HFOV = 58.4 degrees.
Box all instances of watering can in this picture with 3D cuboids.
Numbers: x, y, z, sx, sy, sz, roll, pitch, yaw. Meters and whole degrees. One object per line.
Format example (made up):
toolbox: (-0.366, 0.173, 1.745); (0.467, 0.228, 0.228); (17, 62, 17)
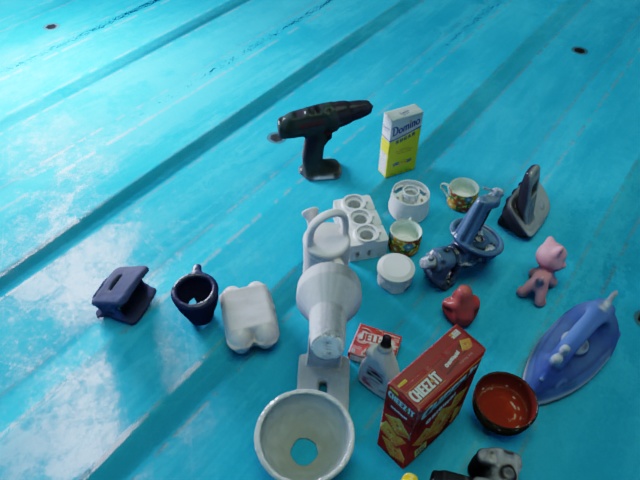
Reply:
watering can: (0.009, 0.005, 1.188); (0.172, 0.194, 0.101); (36, 56, 27)

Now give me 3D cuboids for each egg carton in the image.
egg carton: (-0.139, 0.152, 1.134); (0.107, 0.069, 0.150); (-11, 49, -11)

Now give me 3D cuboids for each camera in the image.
camera: (0.243, 0.393, 0.905); (0.136, 0.101, 0.143); (13, 48, 10)

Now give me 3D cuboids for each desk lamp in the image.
desk lamp: (0.014, 0.176, 1.019); (0.118, 0.214, 0.203); (2, 48, 0)

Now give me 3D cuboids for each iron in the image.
iron: (0.468, 0.198, 1.063); (0.259, 0.141, 0.118); (-35, 57, -29)

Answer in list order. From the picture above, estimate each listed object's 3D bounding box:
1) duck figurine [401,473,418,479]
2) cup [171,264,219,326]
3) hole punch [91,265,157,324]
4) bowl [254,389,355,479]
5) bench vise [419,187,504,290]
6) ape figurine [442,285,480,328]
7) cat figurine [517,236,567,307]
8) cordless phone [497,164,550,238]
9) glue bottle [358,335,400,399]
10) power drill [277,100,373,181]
duck figurine: (0.129, 0.415, 0.891); (0.077, 0.086, 0.105); (17, 49, 13)
cup: (-0.244, 0.116, 1.146); (0.091, 0.095, 0.117); (-3, 48, -5)
hole punch: (-0.401, 0.103, 1.156); (0.101, 0.091, 0.109); (14, 49, 11)
bowl: (-0.025, 0.341, 0.961); (0.167, 0.075, 0.167); (1, 48, -1)
bench vise: (0.309, 0.002, 1.184); (0.121, 0.220, 0.208); (33, 55, 26)
ape figurine: (0.288, 0.126, 1.156); (0.077, 0.092, 0.076); (8, 48, 6)
cat figurine: (0.477, 0.058, 1.207); (0.067, 0.118, 0.128); (27, 52, 21)
cordless phone: (0.489, -0.110, 1.315); (0.094, 0.185, 0.148); (27, 52, 21)
glue bottle: (0.109, 0.216, 1.013); (0.078, 0.173, 0.037); (28, 53, 22)
power drill: (0.011, -0.250, 1.411); (0.229, 0.208, 0.075); (-5, 48, -6)
